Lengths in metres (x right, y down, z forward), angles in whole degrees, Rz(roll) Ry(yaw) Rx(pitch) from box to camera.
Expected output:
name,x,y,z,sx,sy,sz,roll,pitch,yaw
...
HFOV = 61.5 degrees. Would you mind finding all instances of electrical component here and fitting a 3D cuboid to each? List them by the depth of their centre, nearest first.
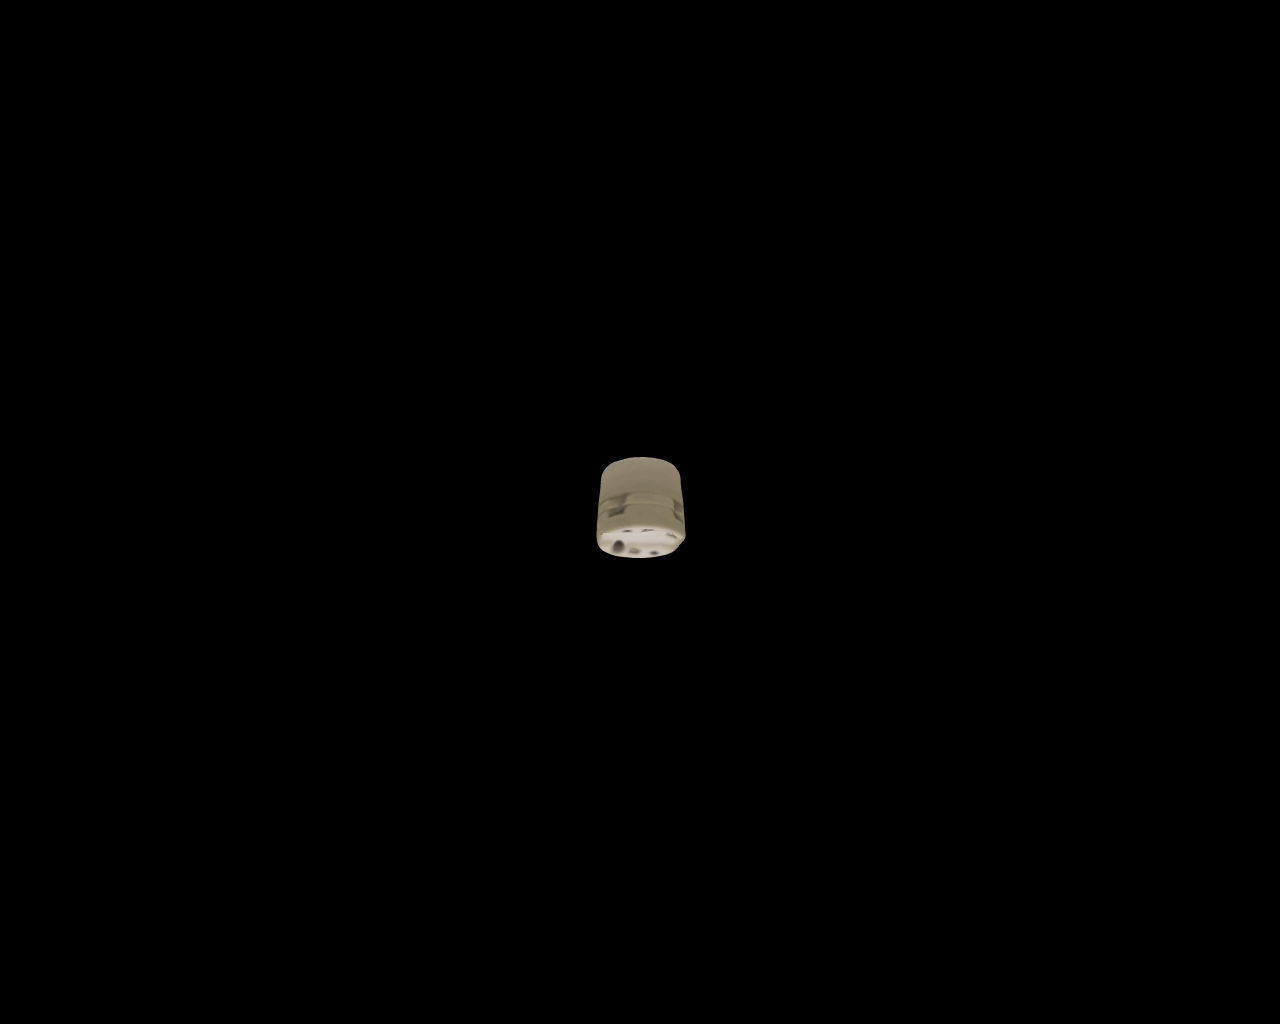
name,x,y,z,sx,sy,sz,roll,pitch,yaw
electrical component,0.001,-0.003,0.650,0.055,0.047,0.055,0,-24,0
